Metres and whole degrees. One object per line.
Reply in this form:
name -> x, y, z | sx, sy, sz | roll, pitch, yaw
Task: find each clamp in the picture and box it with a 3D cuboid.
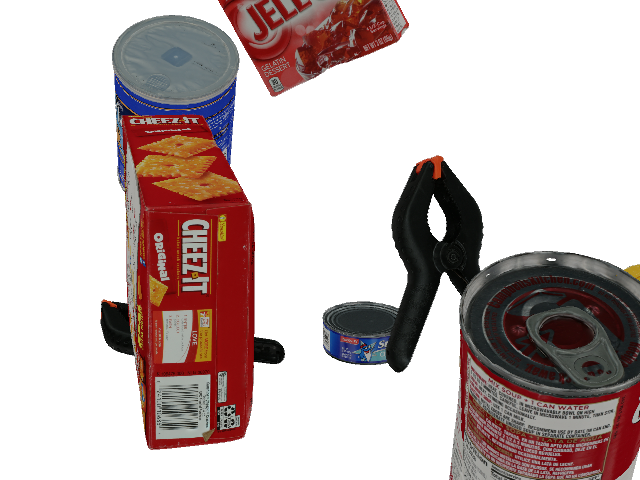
clamp -> -0.165, 0.109, 1.119 | 0.210, 0.036, 0.164 | 17, 19, 29
clamp -> 0.089, 0.022, 0.849 | 0.120, 0.171, 0.039 | -16, -1, -31

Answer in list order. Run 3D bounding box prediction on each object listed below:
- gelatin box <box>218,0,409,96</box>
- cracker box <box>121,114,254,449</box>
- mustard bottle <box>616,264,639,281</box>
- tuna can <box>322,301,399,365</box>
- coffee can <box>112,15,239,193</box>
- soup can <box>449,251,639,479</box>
gelatin box -> -0.007, -0.131, 0.598 | 0.089, 0.073, 0.030 | -19, 21, 29
cracker box -> -0.096, 0.017, 0.736 | 0.072, 0.164, 0.214 | -2, 21, -13
mustard bottle -> 0.233, 0.064, 0.631 | 0.096, 0.058, 0.192 | -20, 32, -20
tuna can -> 0.044, 0.092, 1.061 | 0.086, 0.034, 0.086 | 1, 19, 0
coffee can -> -0.125, -0.106, 0.916 | 0.102, 0.103, 0.140 | 0, -39, -8
soup can -> 0.081, 0.064, 0.382 | 0.068, 0.102, 0.068 | -1, 39, 1
